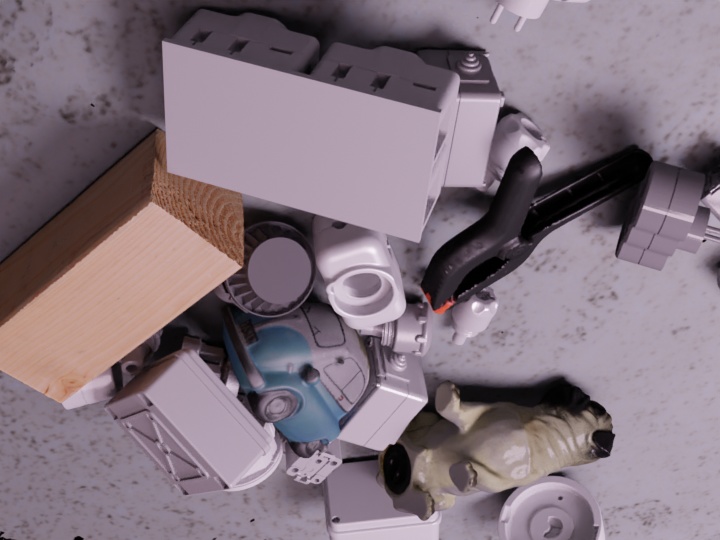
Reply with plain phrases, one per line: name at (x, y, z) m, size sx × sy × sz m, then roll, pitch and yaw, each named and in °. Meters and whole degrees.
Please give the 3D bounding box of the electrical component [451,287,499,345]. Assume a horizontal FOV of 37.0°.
electrical component at (0.096, 0.042, 0.938) m, size 0.035 × 0.035 × 0.061 m, roll 9°, pitch 133°, yaw -15°

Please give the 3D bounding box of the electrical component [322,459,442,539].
electrical component at (0.021, 0.235, 1.077) m, size 0.113 × 0.078 × 0.057 m, roll -6°, pitch 136°, yaw -3°

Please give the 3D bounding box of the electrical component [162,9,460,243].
electrical component at (-0.034, -0.101, 0.728) m, size 0.186 × 0.060 × 0.105 m, roll 16°, pitch 133°, yaw 10°

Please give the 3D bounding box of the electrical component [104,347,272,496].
electrical component at (-0.142, 0.126, 0.879) m, size 0.108 × 0.056 × 0.109 m, roll 50°, pitch 148°, yaw -10°

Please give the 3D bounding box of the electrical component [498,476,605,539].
electrical component at (0.204, 0.278, 1.126) m, size 0.108 × 0.108 × 0.060 m, roll -19°, pitch 138°, yaw 10°

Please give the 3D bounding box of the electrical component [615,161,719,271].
electrical component at (0.246, -0.035, 0.828) m, size 0.074 × 0.052 × 0.138 m, roll 17°, pitch 168°, yaw 9°

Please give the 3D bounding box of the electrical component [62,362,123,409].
electrical component at (-0.232, 0.088, 0.923) m, size 0.047 × 0.055 × 0.055 m, roll -11°, pitch 133°, yaw -3°

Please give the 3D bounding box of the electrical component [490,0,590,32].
electrical component at (0.113, -0.194, 0.714) m, size 0.077 × 0.044 × 0.079 m, roll 13°, pitch 130°, yaw -19°

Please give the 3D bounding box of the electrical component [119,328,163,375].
electrical component at (-0.188, 0.059, 0.896) m, size 0.048 × 0.062 × 0.048 m, roll -4°, pitch 133°, yaw -4°

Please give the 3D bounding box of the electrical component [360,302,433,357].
electrical component at (0.031, 0.049, 0.931) m, size 0.062 × 0.048 × 0.048 m, roll 5°, pitch 132°, yaw -3°

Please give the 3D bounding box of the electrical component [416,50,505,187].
electrical component at (0.062, -0.114, 0.770) m, size 0.061 × 0.061 × 0.096 m, roll 0°, pitch 133°, yaw -8°

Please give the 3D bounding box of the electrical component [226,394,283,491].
electrical component at (-0.115, 0.158, 0.987) m, size 0.080 × 0.080 × 0.051 m, roll -13°, pitch 128°, yaw 4°

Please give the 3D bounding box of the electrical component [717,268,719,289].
electrical component at (0.344, 0.012, 0.932) m, size 0.047 × 0.055 × 0.055 m, roll 34°, pitch 121°, yaw -28°

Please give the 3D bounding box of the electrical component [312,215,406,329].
electrical component at (0.000, 0.000, 0.869) m, size 0.054 × 0.059 × 0.095 m, roll -17°, pitch 133°, yaw 8°

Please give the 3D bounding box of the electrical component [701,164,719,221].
electrical component at (0.303, -0.053, 0.853) m, size 0.064 × 0.081 × 0.042 m, roll 44°, pitch 116°, yaw -6°

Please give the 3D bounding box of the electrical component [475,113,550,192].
electrical component at (0.109, -0.086, 0.815) m, size 0.043 × 0.043 × 0.062 m, roll 27°, pitch 125°, yaw -28°

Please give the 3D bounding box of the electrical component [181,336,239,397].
electrical component at (-0.133, 0.091, 0.945) m, size 0.055 × 0.048 × 0.066 m, roll 13°, pitch 130°, yaw -9°

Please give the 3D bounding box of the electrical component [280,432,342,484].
electrical component at (-0.045, 0.162, 1.010) m, size 0.042 × 0.063 × 0.081 m, roll 25°, pitch 125°, yaw -26°

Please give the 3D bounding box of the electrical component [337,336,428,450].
electrical component at (0.022, 0.109, 0.972) m, size 0.061 × 0.061 × 0.096 m, roll 20°, pitch 127°, yaw -24°
